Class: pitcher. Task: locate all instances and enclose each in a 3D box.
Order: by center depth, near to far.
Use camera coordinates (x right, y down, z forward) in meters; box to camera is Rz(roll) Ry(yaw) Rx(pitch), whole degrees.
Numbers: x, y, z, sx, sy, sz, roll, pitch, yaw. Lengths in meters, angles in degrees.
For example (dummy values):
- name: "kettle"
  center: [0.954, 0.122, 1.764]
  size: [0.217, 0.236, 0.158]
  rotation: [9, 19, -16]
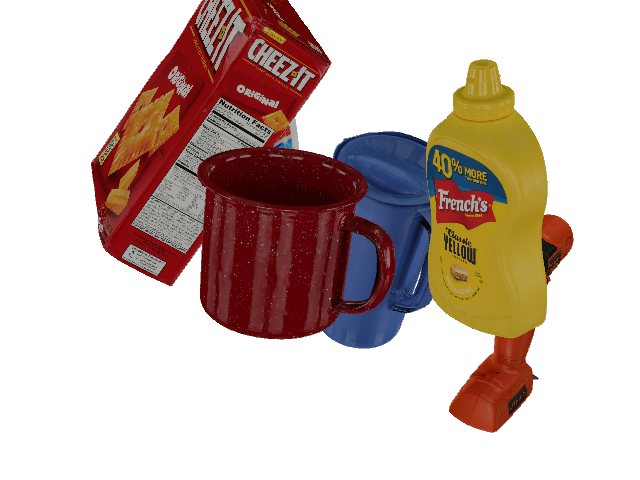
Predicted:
- name: "pitcher"
  center: [0.067, 0.013, 1.208]
  size: [0.145, 0.243, 0.149]
  rotation: [14, 40, 3]

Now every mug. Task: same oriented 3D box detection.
- name: "mug"
  center: [-0.014, 0.005, 0.588]
  size: [0.117, 0.081, 0.093]
  rotation: [16, 25, 20]

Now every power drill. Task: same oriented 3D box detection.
- name: "power drill"
  center: [0.171, 0.082, 0.989]
  size: [0.057, 0.188, 0.184]
  rotation: [24, 31, 26]

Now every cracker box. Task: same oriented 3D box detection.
- name: "cracker box"
  center: [-0.096, -0.096, 0.838]
  size: [0.072, 0.214, 0.164]
  rotation: [29, 18, -27]

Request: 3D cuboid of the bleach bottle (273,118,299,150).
- name: "bleach bottle"
  center: [-0.068, -0.064, 1.038]
  size: [0.102, 0.251, 0.068]
  rotation: [-16, 29, -26]

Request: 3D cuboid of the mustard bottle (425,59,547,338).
- name: "mustard bottle"
  center: [0.115, -0.032, 0.745]
  size: [0.058, 0.192, 0.096]
  rotation: [-21, 32, -28]
